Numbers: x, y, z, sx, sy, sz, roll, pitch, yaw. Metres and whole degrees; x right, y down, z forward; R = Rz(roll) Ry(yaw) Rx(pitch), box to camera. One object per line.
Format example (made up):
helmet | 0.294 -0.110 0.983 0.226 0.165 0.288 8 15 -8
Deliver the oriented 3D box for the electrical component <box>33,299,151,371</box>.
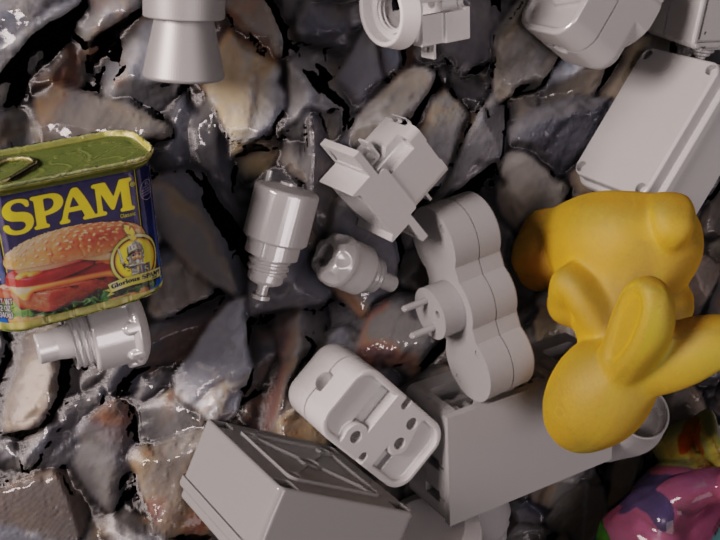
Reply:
electrical component | -0.153 0.037 0.614 0.062 0.048 0.048 -15 115 -20

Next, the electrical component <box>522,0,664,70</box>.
electrical component | 0.161 -0.185 0.715 0.059 0.054 0.095 29 92 -36

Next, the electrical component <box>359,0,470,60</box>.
electrical component | 0.034 -0.160 0.652 0.055 0.048 0.066 -19 117 -33

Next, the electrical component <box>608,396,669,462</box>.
electrical component | 0.206 0.104 0.850 0.043 0.077 0.079 5 66 -10

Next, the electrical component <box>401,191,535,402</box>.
electrical component | 0.061 0.023 0.719 0.074 0.052 0.138 -20 99 -24

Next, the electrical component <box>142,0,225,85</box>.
electrical component | -0.095 -0.132 0.583 0.045 0.045 0.055 -7 112 -29

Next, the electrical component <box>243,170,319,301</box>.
electrical component | -0.052 -0.020 0.656 0.040 0.040 0.078 7 104 -34

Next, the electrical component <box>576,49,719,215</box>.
electrical component | 0.218 -0.095 0.772 0.057 0.078 0.113 30 92 -39

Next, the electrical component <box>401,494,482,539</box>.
electrical component | 0.053 0.206 0.785 0.080 0.080 0.051 -32 127 -17

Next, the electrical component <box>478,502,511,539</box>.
electrical component | 0.097 0.188 0.828 0.040 0.040 0.078 -31 122 -18

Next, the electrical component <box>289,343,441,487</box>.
electrical component | 0.001 0.095 0.721 0.053 0.059 0.095 -50 126 -6

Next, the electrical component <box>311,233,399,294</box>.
electrical component | 0.000 0.000 0.700 0.061 0.035 0.035 23 95 -38

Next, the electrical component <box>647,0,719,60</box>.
electrical component | 0.245 -0.197 0.762 0.062 0.061 0.096 -8 119 -28

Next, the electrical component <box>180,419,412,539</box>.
electrical component | -0.042 0.148 0.685 0.109 0.109 0.056 20 95 -35

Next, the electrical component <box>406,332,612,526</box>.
electrical component | 0.110 0.112 0.794 0.150 0.062 0.089 -15 116 -26

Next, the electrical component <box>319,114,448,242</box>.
electrical component | 0.017 -0.060 0.683 0.063 0.042 0.081 -49 126 -10
